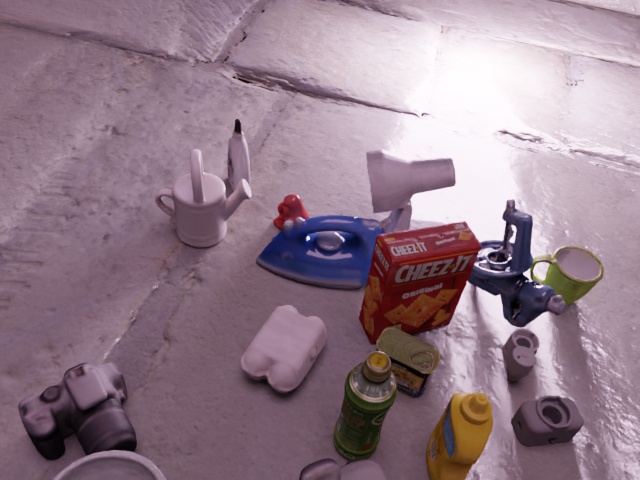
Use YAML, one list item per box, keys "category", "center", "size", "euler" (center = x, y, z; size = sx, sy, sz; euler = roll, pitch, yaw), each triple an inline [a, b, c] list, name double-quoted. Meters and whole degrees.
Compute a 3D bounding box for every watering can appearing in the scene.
- category: "watering can"
  center: [-0.224, -0.089, 1.101]
  size: [0.173, 0.194, 0.100]
  euler: [-17, 50, -24]

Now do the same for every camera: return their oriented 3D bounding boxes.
- category: "camera"
  center: [-0.331, 0.255, 0.807]
  size: [0.143, 0.101, 0.136]
  euler: [-25, 53, -29]

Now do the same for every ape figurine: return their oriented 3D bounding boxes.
- category: "ape figurine"
  center: [-0.058, -0.057, 1.167]
  size: [0.076, 0.092, 0.078]
  euler: [7, 45, -1]

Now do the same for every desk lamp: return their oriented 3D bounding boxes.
- category: "desk lamp"
  center: [0.177, -0.079, 1.138]
  size: [0.203, 0.213, 0.118]
  euler: [4, 45, -4]

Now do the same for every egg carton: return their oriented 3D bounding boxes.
- category: "egg carton"
  center: [-0.056, 0.179, 0.947]
  size: [0.107, 0.069, 0.150]
  euler: [22, 46, 13]

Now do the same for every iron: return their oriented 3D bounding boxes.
- category: "iron"
  center: [0.010, 0.004, 1.081]
  size: [0.258, 0.141, 0.118]
  euler: [3, 45, -5]

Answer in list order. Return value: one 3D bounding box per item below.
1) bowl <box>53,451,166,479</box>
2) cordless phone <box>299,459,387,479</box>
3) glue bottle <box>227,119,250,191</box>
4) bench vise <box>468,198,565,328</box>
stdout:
- category: "bowl"
  center: [-0.270, 0.362, 0.727]
  size: [0.167, 0.075, 0.167]
  euler: [4, 45, -4]
- category: "cordless phone"
  center: [0.029, 0.325, 0.731]
  size: [0.148, 0.185, 0.094]
  euler: [-17, 50, -23]
- category: "glue bottle"
  center: [-0.175, -0.184, 1.219]
  size: [0.037, 0.173, 0.078]
  euler: [-15, 49, -21]
- category: "bench vise"
  center: [0.366, 0.037, 1.045]
  size: [0.207, 0.220, 0.122]
  euler: [28, 48, 19]
